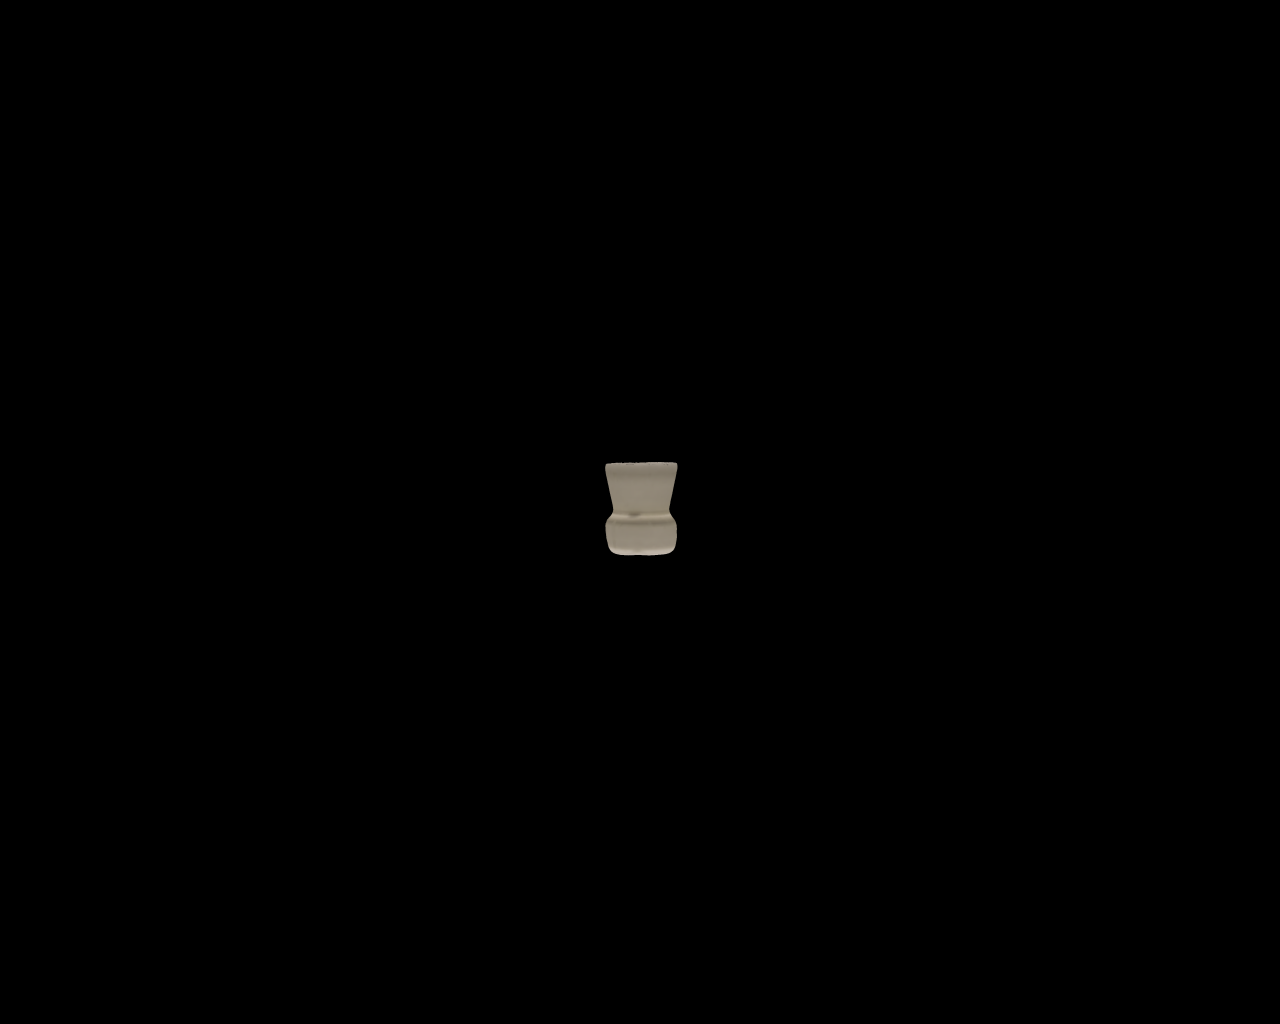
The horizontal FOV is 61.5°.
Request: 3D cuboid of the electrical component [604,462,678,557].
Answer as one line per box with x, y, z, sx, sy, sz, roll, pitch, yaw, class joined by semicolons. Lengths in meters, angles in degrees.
0.001;-0.003;0.650;0.045;0.055;0.045;0;4;0;electrical component
